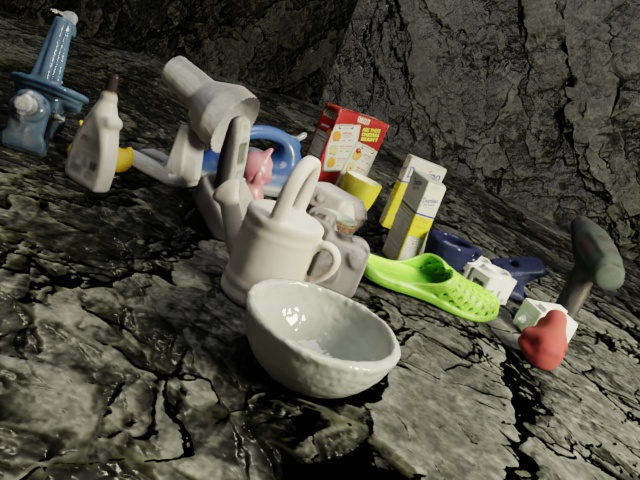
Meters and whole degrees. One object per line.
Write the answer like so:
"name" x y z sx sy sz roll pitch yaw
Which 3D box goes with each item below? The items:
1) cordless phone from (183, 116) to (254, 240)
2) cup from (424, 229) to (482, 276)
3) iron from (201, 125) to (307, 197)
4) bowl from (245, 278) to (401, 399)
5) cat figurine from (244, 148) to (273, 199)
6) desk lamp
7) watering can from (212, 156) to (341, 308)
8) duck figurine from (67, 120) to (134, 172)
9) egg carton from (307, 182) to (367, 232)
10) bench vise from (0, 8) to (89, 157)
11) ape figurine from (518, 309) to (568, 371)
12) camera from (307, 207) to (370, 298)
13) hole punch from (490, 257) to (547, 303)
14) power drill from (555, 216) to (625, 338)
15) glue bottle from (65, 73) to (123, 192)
"cordless phone" -0.128 -0.101 0.888 0.094 0.185 0.148 23 17 3
"cup" 0.238 0.042 1.066 0.118 0.095 0.091 14 19 -24
"iron" -0.138 -0.179 1.189 0.259 0.141 0.118 6 24 -43
"bowl" -0.007 0.110 0.586 0.167 0.075 0.167 20 17 -6
"cat figurine" -0.120 -0.118 1.065 0.067 0.118 0.127 19 17 -11
"desk lamp" -0.230 -0.202 1.019 0.203 0.213 0.118 27 17 15
"watering can" -0.054 -0.017 0.708 0.173 0.194 0.101 19 17 -10
"duck figurine" -0.362 -0.167 0.965 0.105 0.086 0.077 13 19 -28
"egg carton" 0.020 -0.070 1.176 0.150 0.069 0.107 32 19 29
"bench vise" -0.423 -0.250 0.913 0.122 0.220 0.206 11 20 -33
"ape figurine" 0.354 0.149 0.889 0.077 0.092 0.076 24 17 5
"camera" 0.008 0.003 0.886 0.143 0.101 0.137 23 17 3
"hole punch" 0.403 0.071 1.191 0.101 0.091 0.108 21 17 -3
"power drill" 0.493 0.070 1.104 0.075 0.208 0.229 21 17 -3
"glue bottle" -0.324 -0.162 0.848 0.078 0.173 0.037 29 18 22
